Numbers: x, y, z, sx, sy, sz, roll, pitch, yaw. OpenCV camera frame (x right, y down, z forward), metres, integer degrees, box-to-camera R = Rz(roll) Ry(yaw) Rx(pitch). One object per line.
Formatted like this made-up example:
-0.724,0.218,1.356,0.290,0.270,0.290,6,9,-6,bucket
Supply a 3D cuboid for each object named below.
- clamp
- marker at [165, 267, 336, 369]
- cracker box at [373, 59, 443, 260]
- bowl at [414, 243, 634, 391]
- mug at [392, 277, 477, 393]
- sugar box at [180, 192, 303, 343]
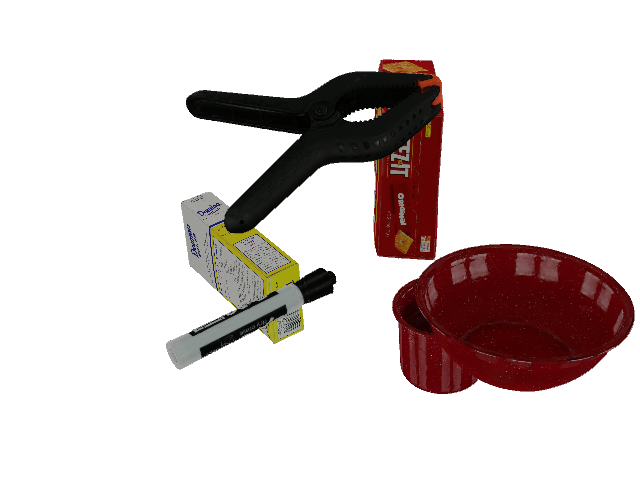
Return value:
0.000,-0.083,0.857,0.210,0.164,0.036,-12,-42,0,clamp
-0.042,0.048,0.686,0.121,0.020,0.020,-25,10,-22,marker
0.095,-0.097,1.194,0.072,0.164,0.213,2,24,3,cracker box
0.150,0.065,0.806,0.162,0.055,0.162,1,30,-1,bowl
0.120,0.085,1.033,0.093,0.081,0.117,6,37,15,mug
-0.085,0.026,1.151,0.048,0.093,0.176,-23,41,-25,sugar box
